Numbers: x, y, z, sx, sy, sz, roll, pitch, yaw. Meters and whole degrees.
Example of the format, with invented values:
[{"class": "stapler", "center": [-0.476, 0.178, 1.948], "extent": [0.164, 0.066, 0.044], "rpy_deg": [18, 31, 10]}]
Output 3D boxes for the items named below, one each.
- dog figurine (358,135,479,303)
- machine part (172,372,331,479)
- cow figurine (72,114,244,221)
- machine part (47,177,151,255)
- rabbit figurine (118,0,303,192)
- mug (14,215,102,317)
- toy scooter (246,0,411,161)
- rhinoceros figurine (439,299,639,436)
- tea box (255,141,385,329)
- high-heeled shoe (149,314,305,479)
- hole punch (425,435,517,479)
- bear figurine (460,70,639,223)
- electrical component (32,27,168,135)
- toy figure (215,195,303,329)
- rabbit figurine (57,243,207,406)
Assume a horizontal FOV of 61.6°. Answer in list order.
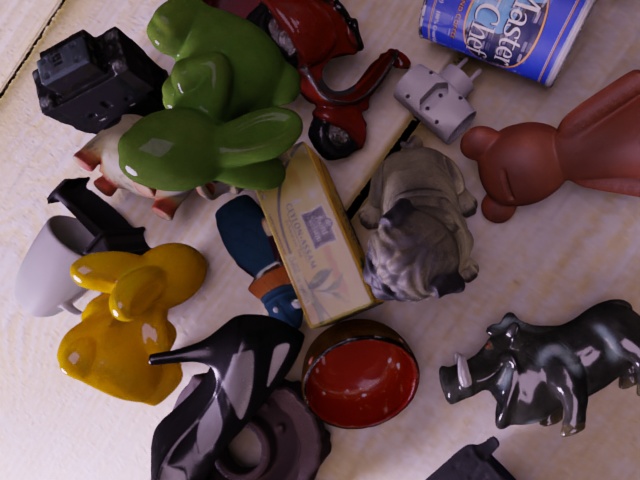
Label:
[{"class": "dog figurine", "center": [0.085, -0.030, 0.477], "extent": [0.121, 0.190, 0.172], "rpy_deg": [-20, 78, 10]}, {"class": "machine part", "center": [-0.077, 0.214, 0.558], "extent": [0.180, 0.056, 0.179], "rpy_deg": [-2, 84, 14]}, {"class": "cow figurine", "center": [-0.158, -0.091, 0.592], "extent": [0.195, 0.085, 0.127], "rpy_deg": [18, 65, 26]}, {"class": "machine part", "center": [-0.252, -0.020, 0.615], "extent": [0.139, 0.084, 0.039], "rpy_deg": [42, 114, 15]}, {"class": "rabbit figurine", "center": [-0.097, -0.101, 0.473], "extent": [0.159, 0.121, 0.170], "rpy_deg": [26, 59, -1]}, {"class": "mug", "center": [-0.294, 0.044, 0.621], "extent": [0.109, 0.081, 0.107], "rpy_deg": [44, 104, 8]}, {"class": "toy scooter", "center": [0.018, -0.186, 0.553], "extent": [0.135, 0.075, 0.183], "rpy_deg": [-36, 111, -4]}, {"class": "rhinoceros figurine", "center": [0.206, 0.116, 0.492], "extent": [0.190, 0.073, 0.112], "rpy_deg": [-22, 81, 10]}, {"class": "tea box", "center": [-0.001, -0.002, 0.542], "extent": [0.068, 0.098, 0.169], "rpy_deg": [-26, 80, 10]}, {"class": "high-heeled shoe", "center": [-0.088, 0.191, 0.515], "extent": [0.145, 0.086, 0.248], "rpy_deg": [-2, 103, -15]}, {"class": "hole punch", "center": [0.148, 0.266, 0.493], "extent": [0.142, 0.092, 0.116], "rpy_deg": [-47, 45, 7]}, {"class": "bear figurine", "center": [0.244, -0.090, 0.499], "extent": [0.196, 0.132, 0.120], "rpy_deg": [-9, 119, 41]}, {"class": "electrical component", "center": [-0.244, -0.172, 0.599], "extent": [0.115, 0.134, 0.058], "rpy_deg": [-26, 76, 11]}, {"class": "toy figure", "center": [-0.057, 0.026, 0.573], "extent": [0.058, 0.064, 0.154], "rpy_deg": [-26, 82, -29]}, {"class": "rabbit figurine", "center": [-0.194, 0.069, 0.568], "extent": [0.122, 0.162, 0.173], "rpy_deg": [31, 74, 27]}]
